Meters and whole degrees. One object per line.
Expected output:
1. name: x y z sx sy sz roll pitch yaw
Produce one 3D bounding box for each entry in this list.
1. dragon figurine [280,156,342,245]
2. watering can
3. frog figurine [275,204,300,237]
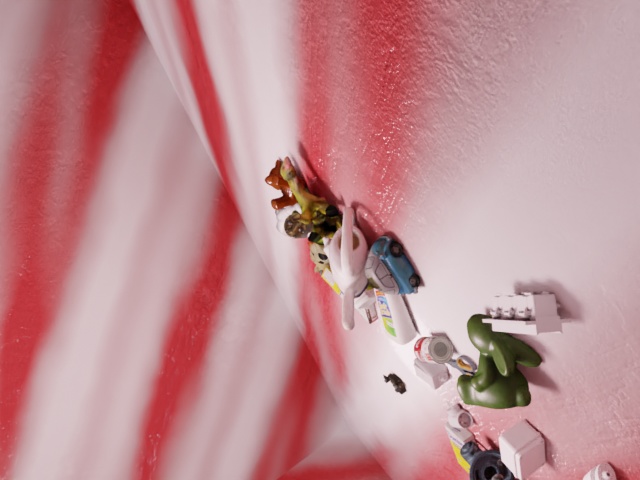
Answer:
1. dragon figurine: 0.005 -0.077 1.534 0.403 0.122 0.248 52 -171 -32
2. watering can: 0.076 0.088 1.328 0.220 0.104 0.355 74 -164 -60
3. frog figurine: -0.077 -0.069 1.748 0.136 0.124 0.159 30 166 -23
